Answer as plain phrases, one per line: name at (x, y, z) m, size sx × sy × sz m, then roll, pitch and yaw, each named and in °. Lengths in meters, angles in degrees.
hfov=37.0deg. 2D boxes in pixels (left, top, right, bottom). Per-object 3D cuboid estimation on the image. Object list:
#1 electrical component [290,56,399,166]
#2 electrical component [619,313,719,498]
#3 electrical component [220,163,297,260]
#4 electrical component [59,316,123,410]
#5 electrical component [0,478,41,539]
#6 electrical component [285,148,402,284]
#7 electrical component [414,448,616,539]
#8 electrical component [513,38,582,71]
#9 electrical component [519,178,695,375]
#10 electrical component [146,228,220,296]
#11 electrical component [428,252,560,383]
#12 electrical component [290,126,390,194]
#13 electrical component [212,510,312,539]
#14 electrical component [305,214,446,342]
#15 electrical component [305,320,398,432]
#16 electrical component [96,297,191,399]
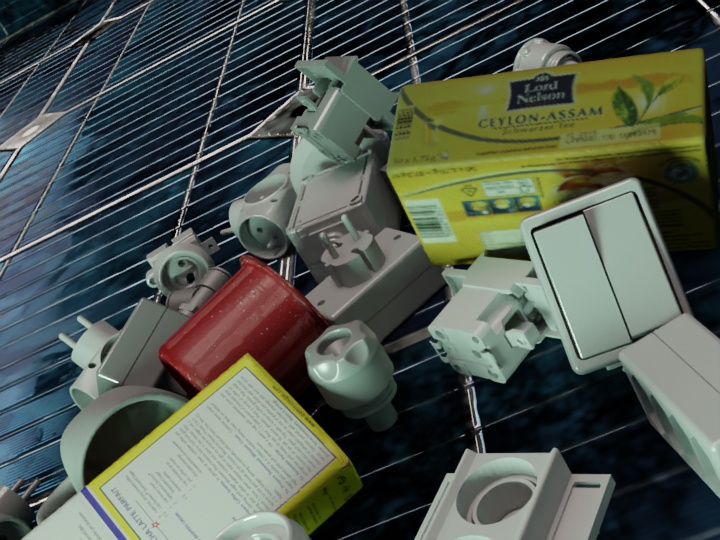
electrical component at (-0.013, -0.113, 0.766) m, size 0.042 × 0.081 × 0.063 m, roll 16°, pitch 74°, yaw 56°
electrical component at (0.168, 0.052, 0.461) m, size 0.076 × 0.047 × 0.083 m, roll -31°, pitch 27°, yaw 0°
electrical component at (-0.081, -0.045, 0.884) m, size 0.079 × 0.044 × 0.077 m, roll -14°, pitch 31°, yaw 31°
electrical component at (-0.180, 0.062, 0.774) m, size 0.077 × 0.079 × 0.044 m, roll -49°, pitch -13°, yaw -31°
electrical component at (-0.236, 0.164, 0.688) m, size 0.077 × 0.043 × 0.079 m, roll -7°, pitch 36°, yaw 40°
electrical component at (-0.008, -0.031, 0.767) m, size 0.062 × 0.061 × 0.096 m, roll -21°, pitch 28°, yaw 19°
electrical component at (0.051, 0.136, 0.419) m, size 0.079 × 0.063 × 0.121 m, roll -8°, pitch 35°, yaw 38°
electrical component at (0.153, -0.152, 0.830) m, size 0.048 × 0.048 × 0.062 m, roll -42°, pitch 36°, yaw -20°
electrical component at (0.124, 0.010, 0.528) m, size 0.062 × 0.096 × 0.061 m, roll -21°, pitch -6°, yaw 11°
electrical component at (-0.145, -0.002, 0.877) m, size 0.066 × 0.048 × 0.055 m, roll -32°, pitch 19°, yaw -3°
electrical component at (0.076, 0.027, 0.603) m, size 0.064 × 0.042 × 0.081 m, roll -46°, pitch 29°, yaw -25°
electrical component at (-0.012, -0.083, 0.842) m, size 0.080 × 0.080 × 0.051 m, roll -23°, pitch 23°, yaw 15°
electrical component at (-0.041, 0.149, 0.497) m, size 0.078 × 0.057 × 0.058 m, roll -28°, pitch 27°, yaw 6°
electrical component at (0.000, 0.000, 0.689) m, size 0.083 × 0.075 × 0.047 m, roll -41°, pitch 28°, yaw -18°
electrical component at (0.000, 0.062, 0.598) m, size 0.043 × 0.062 × 0.043 m, roll -24°, pitch 27°, yaw 13°
electrical component at (-0.127, 0.068, 0.724) m, size 0.077 × 0.047 × 0.065 m, roll 23°, pitch 57°, yaw 4°
